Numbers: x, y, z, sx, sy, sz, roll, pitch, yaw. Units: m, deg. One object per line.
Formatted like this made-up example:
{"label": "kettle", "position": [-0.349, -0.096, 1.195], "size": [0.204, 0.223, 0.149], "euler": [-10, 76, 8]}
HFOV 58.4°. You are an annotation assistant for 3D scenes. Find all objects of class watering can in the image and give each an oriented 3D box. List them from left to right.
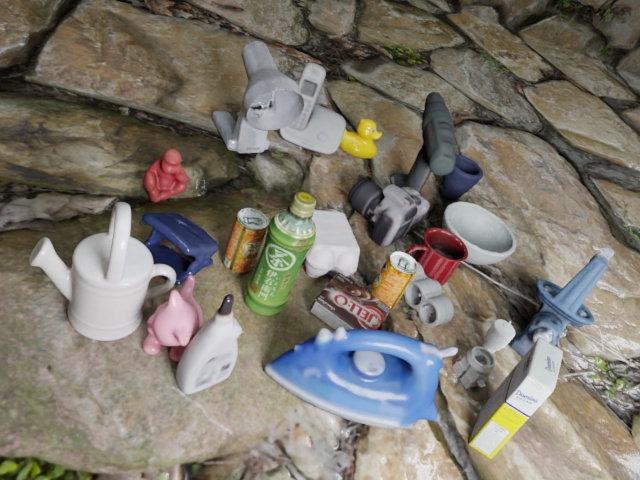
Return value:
{"label": "watering can", "position": [-0.279, 0.036, 0.749], "size": [0.173, 0.194, 0.100], "euler": [-10, 50, -36]}

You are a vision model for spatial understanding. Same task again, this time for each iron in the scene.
{"label": "iron", "position": [0.062, 0.174, 0.816], "size": [0.259, 0.141, 0.118], "euler": [15, 39, -13]}

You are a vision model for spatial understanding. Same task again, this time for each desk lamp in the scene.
{"label": "desk lamp", "position": [-0.133, -0.284, 1.184], "size": [0.118, 0.213, 0.202], "euler": [-5, 47, -32]}

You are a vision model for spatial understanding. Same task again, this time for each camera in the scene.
{"label": "camera", "position": [0.137, -0.077, 1.181], "size": [0.136, 0.101, 0.143], "euler": [40, 41, 19]}

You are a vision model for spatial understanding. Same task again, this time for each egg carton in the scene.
{"label": "egg carton", "position": [0.010, 0.004, 1.044], "size": [0.107, 0.069, 0.150], "euler": [3, 43, -25]}

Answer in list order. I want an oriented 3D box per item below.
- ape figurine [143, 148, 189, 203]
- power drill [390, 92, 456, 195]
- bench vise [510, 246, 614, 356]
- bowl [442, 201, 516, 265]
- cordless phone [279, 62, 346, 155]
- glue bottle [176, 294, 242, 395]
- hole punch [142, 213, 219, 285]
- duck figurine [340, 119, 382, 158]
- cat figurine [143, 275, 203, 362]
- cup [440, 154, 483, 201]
{"label": "ape figurine", "position": [-0.271, -0.121, 1.019], "size": [0.078, 0.092, 0.076], "euler": [10, 40, -18]}
{"label": "power drill", "position": [0.234, -0.195, 1.283], "size": [0.076, 0.208, 0.229], "euler": [12, 40, -15]}
{"label": "bench vise", "position": [0.447, 0.121, 1.022], "size": [0.121, 0.219, 0.208], "euler": [27, 38, 3]}
{"label": "bowl", "position": [0.325, -0.002, 1.216], "size": [0.168, 0.074, 0.167], "euler": [15, 39, -12]}
{"label": "cordless phone", "position": [-0.002, -0.295, 1.291], "size": [0.148, 0.185, 0.094], "euler": [17, 39, -9]}
{"label": "glue bottle", "position": [-0.134, 0.129, 0.736], "size": [0.078, 0.173, 0.037], "euler": [-14, 52, -39]}
{"label": "hole punch", "position": [-0.223, -0.002, 0.908], "size": [0.108, 0.091, 0.101], "euler": [35, 39, 13]}
{"label": "duck figurine", "position": [0.099, -0.253, 1.377], "size": [0.105, 0.086, 0.077], "euler": [18, 38, -9]}
{"label": "cat figurine", "position": [-0.193, 0.103, 0.780], "size": [0.067, 0.117, 0.128], "euler": [19, 38, -7]}
{"label": "cup", "position": [0.315, -0.149, 1.366], "size": [0.117, 0.095, 0.092], "euler": [34, 39, 12]}
